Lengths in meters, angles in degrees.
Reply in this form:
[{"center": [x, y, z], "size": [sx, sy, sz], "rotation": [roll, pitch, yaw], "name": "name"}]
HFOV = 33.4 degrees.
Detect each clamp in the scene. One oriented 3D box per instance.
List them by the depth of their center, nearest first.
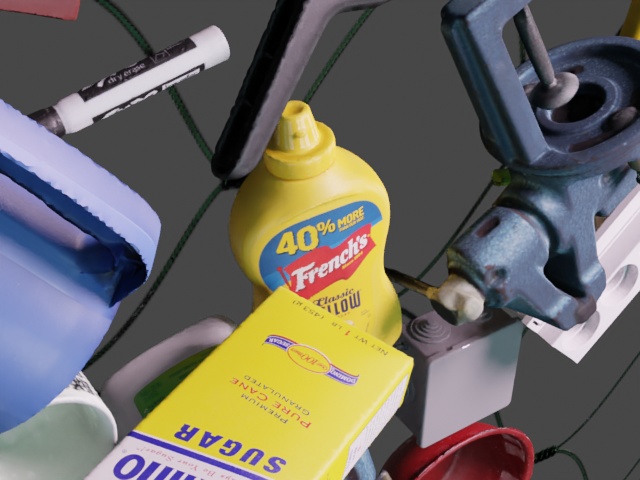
[{"center": [-0.009, -0.151, 0.523], "size": [0.209, 0.036, 0.164], "rotation": [-43, 129, -15], "name": "clamp"}]

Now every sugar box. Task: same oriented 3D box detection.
[{"center": [-0.034, 0.103, 0.548], "size": [0.176, 0.093, 0.048], "rotation": [-44, 153, -45], "name": "sugar box"}]

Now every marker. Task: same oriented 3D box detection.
[{"center": [-0.100, -0.073, 0.527], "size": [0.121, 0.020, 0.020], "rotation": [-30, 135, -19], "name": "marker"}]

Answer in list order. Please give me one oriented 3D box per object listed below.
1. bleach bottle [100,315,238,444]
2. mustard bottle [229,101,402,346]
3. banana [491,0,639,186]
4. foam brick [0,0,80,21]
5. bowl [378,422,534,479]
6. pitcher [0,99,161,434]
[{"center": [-0.025, 0.148, 0.582], "size": [0.102, 0.251, 0.068], "rotation": [-29, 135, -19], "name": "bleach bottle"}, {"center": [-0.004, 0.001, 0.633], "size": [0.096, 0.058, 0.191], "rotation": [-20, 132, -13], "name": "mustard bottle"}, {"center": [0.199, -0.105, 0.735], "size": [0.069, 0.037, 0.198], "rotation": [22, 105, -48], "name": "banana"}, {"center": [-0.124, -0.137, 0.435], "size": [0.052, 0.051, 0.078], "rotation": [1, 120, -39], "name": "foam brick"}, {"center": [0.097, 0.203, 0.871], "size": [0.161, 0.055, 0.162], "rotation": [-22, 132, -26], "name": "bowl"}, {"center": [-0.187, -0.029, 0.403], "size": [0.149, 0.145, 0.242], "rotation": [-45, 135, 2], "name": "pitcher"}]
